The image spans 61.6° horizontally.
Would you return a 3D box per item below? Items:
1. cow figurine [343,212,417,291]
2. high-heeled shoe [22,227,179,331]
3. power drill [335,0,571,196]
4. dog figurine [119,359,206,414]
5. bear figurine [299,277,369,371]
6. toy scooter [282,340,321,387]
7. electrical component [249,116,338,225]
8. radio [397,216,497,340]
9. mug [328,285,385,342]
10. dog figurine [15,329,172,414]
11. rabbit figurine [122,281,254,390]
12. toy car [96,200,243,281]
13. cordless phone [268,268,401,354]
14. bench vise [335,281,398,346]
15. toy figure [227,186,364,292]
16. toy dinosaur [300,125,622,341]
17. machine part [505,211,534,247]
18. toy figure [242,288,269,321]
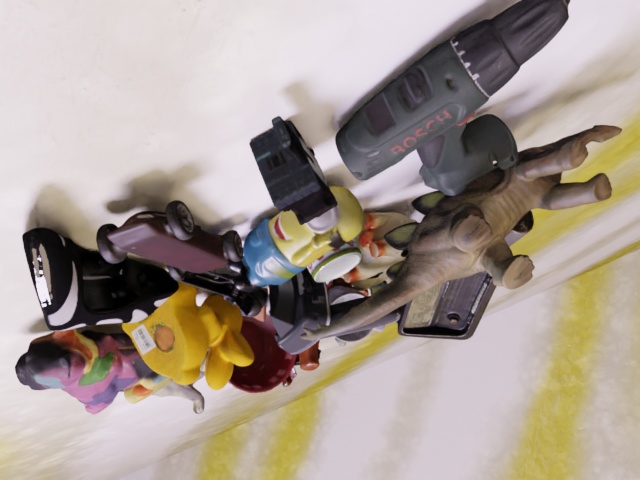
[{"bbox_3d":[0.093,0.022,0.849,0.127,0.085,0.195,-6,154,-23],"label":"cow figurine"},{"bbox_3d":[-0.214,0.036,0.561,0.145,0.086,0.248,-18,164,-24],"label":"high-heeled shoe"},{"bbox_3d":[0.143,-0.121,0.536,0.232,0.086,0.207,-30,163,20],"label":"power drill"},{"bbox_3d":[-0.263,0.201,0.925,0.190,0.121,0.172,30,85,-40],"label":"dog figurine"},{"bbox_3d":[-0.005,0.150,1.000,0.120,0.132,0.196,26,142,-28],"label":"bear figurine"},{"bbox_3d":[-0.061,0.239,1.154,0.184,0.135,0.075,-6,152,-41],"label":"toy scooter"},{"bbox_3d":[-0.029,-0.066,0.496,0.048,0.075,0.119,-28,163,11],"label":"electrical component"},{"bbox_3d":[0.207,0.068,0.866,0.131,0.073,0.229,6,136,0],"label":"radio"},{"bbox_3d":[0.052,0.116,0.891,0.109,0.080,0.107,17,-173,-14],"label":"mug"},{"bbox_3d":[-0.301,0.162,0.747,0.191,0.108,0.219,-16,156,-16],"label":"dog figurine"},{"bbox_3d":[-0.163,0.127,0.774,0.122,0.162,0.173,-45,171,21],"label":"rabbit figurine"},{"bbox_3d":[-0.151,0.001,0.568,0.089,0.053,0.202,-15,165,10],"label":"toy car"},{"bbox_3d":[0.018,0.078,0.786,0.184,0.147,0.088,-11,136,1],"label":"cordless phone"},{"bbox_3d":[0.129,0.130,1.076,0.240,0.129,0.223,-38,176,-5],"label":"bench vise"},{"bbox_3d":[-0.030,-0.002,0.654,0.180,0.082,0.089,-38,167,25],"label":"toy figure"},{"bbox_3d":[0.176,-0.008,0.660,0.471,0.105,0.199,-35,-165,-7],"label":"toy dinosaur"},{"bbox_3d":[0.323,-0.007,1.020,0.079,0.079,0.243,-13,157,-26],"label":"machine part"},{"bbox_3d":[-0.075,0.107,0.880,0.155,0.057,0.064,7,174,-3],"label":"toy figure"}]
